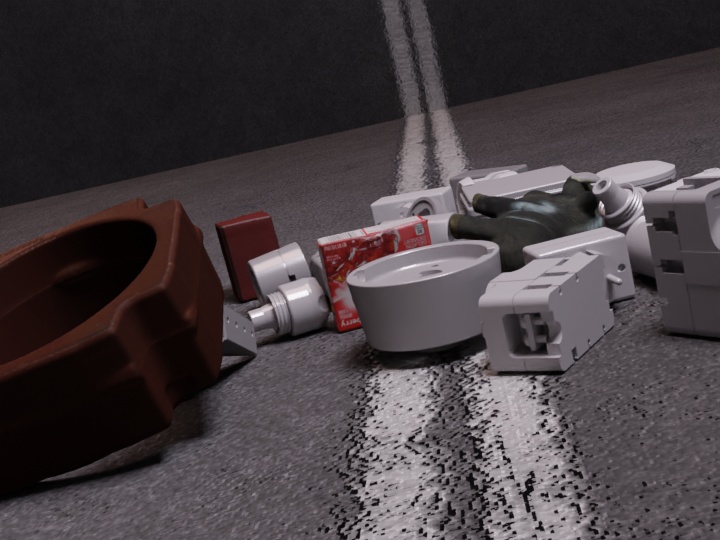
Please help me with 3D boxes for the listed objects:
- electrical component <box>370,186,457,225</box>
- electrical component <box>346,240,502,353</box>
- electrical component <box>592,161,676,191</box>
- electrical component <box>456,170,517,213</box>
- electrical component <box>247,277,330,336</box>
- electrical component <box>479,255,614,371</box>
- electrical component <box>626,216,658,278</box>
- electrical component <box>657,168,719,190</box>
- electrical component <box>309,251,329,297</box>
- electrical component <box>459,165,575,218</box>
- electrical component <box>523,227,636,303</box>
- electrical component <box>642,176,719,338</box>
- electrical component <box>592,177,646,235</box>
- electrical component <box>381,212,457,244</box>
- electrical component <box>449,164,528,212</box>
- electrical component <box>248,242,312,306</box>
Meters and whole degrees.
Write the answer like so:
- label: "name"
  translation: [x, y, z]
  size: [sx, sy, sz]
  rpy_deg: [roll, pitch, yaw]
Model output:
- label: "electrical component"
  translation: [0.053, -0.053, 1.141]
  size: [0.083, 0.047, 0.076]
  rpy_deg: [-8, 13, 23]
- label: "electrical component"
  translation: [0.049, 0.023, 0.750]
  size: [0.108, 0.060, 0.108]
  rpy_deg: [-12, 12, 3]
- label: "electrical component"
  translation: [0.251, -0.068, 0.986]
  size: [0.080, 0.051, 0.080]
  rpy_deg: [-13, 11, 3]
- label: "electrical component"
  translation: [0.134, -0.071, 1.117]
  size: [0.057, 0.058, 0.078]
  rpy_deg: [-12, 11, -7]
- label: "electrical component"
  translation: [-0.059, 0.033, 0.866]
  size: [0.062, 0.043, 0.043]
  rpy_deg: [-17, 12, -16]
- label: "electrical component"
  translation: [0.116, 0.027, 0.685]
  size: [0.056, 0.050, 0.089]
  rpy_deg: [-4, 14, 35]
- label: "electrical component"
  translation: [0.220, -0.015, 0.788]
  size: [0.043, 0.043, 0.081]
  rpy_deg: [-15, 11, -10]
- label: "electrical component"
  translation: [0.292, -0.051, 0.866]
  size: [0.100, 0.048, 0.100]
  rpy_deg: [-19, 12, -30]
- label: "electrical component"
  translation: [0.000, 0.000, 0.957]
  size: [0.079, 0.043, 0.077]
  rpy_deg: [-15, 12, -11]
- label: "electrical component"
  translation: [0.156, -0.057, 1.024]
  size: [0.109, 0.056, 0.108]
  rpy_deg: [-12, 12, 3]
- label: "electrical component"
  translation: [0.159, 0.004, 0.752]
  size: [0.066, 0.047, 0.076]
  rpy_deg: [-14, 11, -5]
- label: "electrical component"
  translation: [0.215, -0.009, 0.647]
  size: [0.050, 0.089, 0.056]
  rpy_deg: [-20, 13, -31]
- label: "electrical component"
  translation: [0.207, -0.048, 0.841]
  size: [0.048, 0.062, 0.048]
  rpy_deg: [-37, 29, 25]
- label: "electrical component"
  translation: [0.050, -0.024, 1.012]
  size: [0.077, 0.044, 0.079]
  rpy_deg: [-6, 14, 31]
- label: "electrical component"
  translation: [0.136, -0.082, 1.190]
  size: [0.083, 0.047, 0.076]
  rpy_deg: [-3, 16, 41]
- label: "electrical component"
  translation: [-0.072, 0.008, 0.976]
  size: [0.047, 0.055, 0.055]
  rpy_deg: [-19, 13, -11]
